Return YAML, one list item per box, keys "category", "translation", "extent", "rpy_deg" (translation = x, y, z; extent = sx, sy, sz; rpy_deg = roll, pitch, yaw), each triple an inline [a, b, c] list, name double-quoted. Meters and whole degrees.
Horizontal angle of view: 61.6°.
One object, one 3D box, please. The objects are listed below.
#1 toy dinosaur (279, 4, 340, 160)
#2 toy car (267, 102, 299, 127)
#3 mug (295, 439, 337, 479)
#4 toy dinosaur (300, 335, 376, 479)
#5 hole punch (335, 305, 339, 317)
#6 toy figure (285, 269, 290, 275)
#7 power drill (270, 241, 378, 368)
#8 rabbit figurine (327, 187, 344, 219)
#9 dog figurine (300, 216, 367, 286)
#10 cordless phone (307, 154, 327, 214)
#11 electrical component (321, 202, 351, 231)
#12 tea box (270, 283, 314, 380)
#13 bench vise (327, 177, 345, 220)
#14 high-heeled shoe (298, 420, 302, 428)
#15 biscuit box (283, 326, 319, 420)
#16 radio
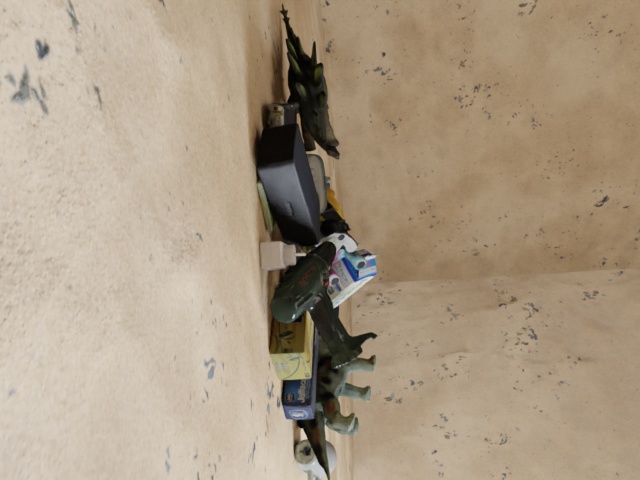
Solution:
- category: "toy dinosaur"
  translation: [-0.031, -0.378, 1.299]
  extent: [0.198, 0.105, 0.472]
  rpy_deg: [87, -15, -57]
- category: "toy car"
  translation: [-0.079, -0.255, 1.146]
  extent: [0.202, 0.056, 0.073]
  rpy_deg: [-69, 160, -73]
- category: "mug"
  translation: [-0.017, 0.487, 1.184]
  extent: [0.107, 0.081, 0.109]
  rpy_deg: [57, 34, -54]
- category: "toy dinosaur"
  translation: [0.009, 0.342, 1.208]
  extent: [0.405, 0.192, 0.131]
  rpy_deg: [-46, 141, -60]
- category: "hole punch"
  translation: [0.002, 0.171, 1.501]
  extent: [0.142, 0.092, 0.115]
  rpy_deg: [-78, 160, -57]
- category: "toy figure"
  translation: [-0.036, 0.125, 1.193]
  extent: [0.089, 0.082, 0.179]
  rpy_deg: [-84, 166, -45]
- category: "power drill"
  translation: [0.019, 0.121, 1.014]
  extent: [0.207, 0.086, 0.232]
  rpy_deg: [60, 36, -4]
- category: "rabbit figurine"
  translation: [-0.021, -0.126, 1.485]
  extent: [0.162, 0.122, 0.173]
  rpy_deg: [63, 9, -52]
- category: "dog figurine"
  translation: [-0.003, -0.004, 1.235]
  extent: [0.191, 0.108, 0.219]
  rpy_deg: [56, -5, -39]
- category: "cordless phone"
  translation: [-0.057, -0.114, 1.213]
  extent: [0.184, 0.089, 0.146]
  rpy_deg: [-33, 122, -62]
- category: "electrical component"
  translation: [0.006, -0.021, 1.383]
  extent: [0.115, 0.058, 0.134]
  rpy_deg: [54, -45, 21]
- category: "tea box"
  translation: [-0.052, 0.176, 1.056]
  extent: [0.170, 0.068, 0.098]
  rpy_deg: [-86, 169, -46]
- category: "bench vise"
  translation: [0.014, -0.070, 1.620]
  extent: [0.223, 0.129, 0.240]
  rpy_deg: [-51, 143, -82]
- category: "high-heeled shoe"
  translation: [-0.022, 0.425, 1.346]
  extent: [0.145, 0.086, 0.249]
  rpy_deg: [-54, 166, 28]
- category: "biscuit box"
  translation: [-0.038, 0.273, 1.135]
  extent: [0.062, 0.059, 0.203]
  rpy_deg: [84, 7, -45]
- category: "radio"
  translation: [-0.055, -0.103, 1.039]
  extent: [0.229, 0.073, 0.131]
  rpy_deg: [75, 12, -47]
